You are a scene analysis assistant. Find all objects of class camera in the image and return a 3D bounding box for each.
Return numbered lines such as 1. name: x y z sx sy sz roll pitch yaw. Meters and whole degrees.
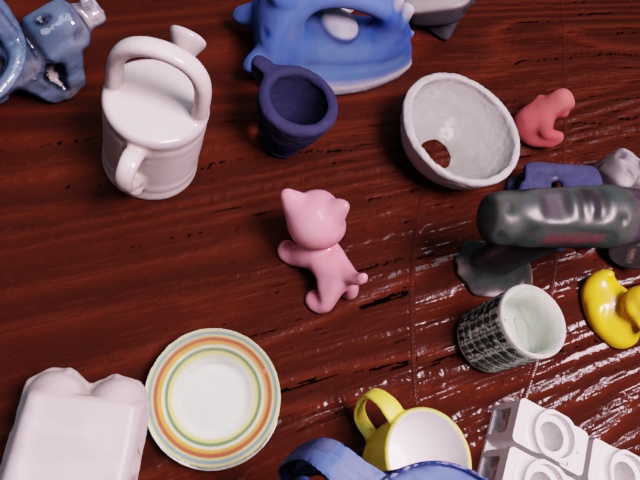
1. camera: 0.440 -0.040 0.795 0.143 0.100 0.137 36 60 -3

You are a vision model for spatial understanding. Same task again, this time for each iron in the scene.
1. iron: 0.030 -0.269 0.718 0.259 0.141 0.118 -6 70 -23

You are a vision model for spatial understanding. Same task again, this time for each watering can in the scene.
1. watering can: -0.159 -0.132 0.556 0.101 0.193 0.173 0 68 -20

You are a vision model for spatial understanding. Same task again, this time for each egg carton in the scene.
1. egg carton: -0.203 0.184 0.473 0.107 0.069 0.150 11 64 -16

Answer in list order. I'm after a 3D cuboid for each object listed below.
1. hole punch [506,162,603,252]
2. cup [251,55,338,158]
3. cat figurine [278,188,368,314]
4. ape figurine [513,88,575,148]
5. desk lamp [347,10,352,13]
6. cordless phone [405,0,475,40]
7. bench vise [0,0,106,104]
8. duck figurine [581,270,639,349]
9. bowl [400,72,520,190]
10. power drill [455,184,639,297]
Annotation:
1. hole punch: 0.307 -0.048 0.754 0.101 0.091 0.108 16 63 -13
2. cup: -0.045 -0.147 0.663 0.118 0.094 0.092 47 60 4
3. cat figurine: 0.006 0.002 0.604 0.067 0.117 0.128 -30 80 -28
4. ape figurine: 0.325 -0.179 0.818 0.076 0.092 0.078 12 64 -15
5. desk lamp: 0.023 -0.384 0.724 0.118 0.213 0.203 40 60 0
6. cordless phone: 0.202 -0.396 0.813 0.094 0.185 0.148 24 61 -9
7. bench vise: -0.304 -0.202 0.518 0.121 0.219 0.208 36 60 -2
8. duck figurine: 0.394 0.081 0.733 0.078 0.086 0.104 -14 73 -25
9. bowl: 0.170 -0.130 0.748 0.168 0.074 0.167 8 65 -17
10. power drill: 0.261 -0.001 0.649 0.230 0.208 0.075 3 67 -19
